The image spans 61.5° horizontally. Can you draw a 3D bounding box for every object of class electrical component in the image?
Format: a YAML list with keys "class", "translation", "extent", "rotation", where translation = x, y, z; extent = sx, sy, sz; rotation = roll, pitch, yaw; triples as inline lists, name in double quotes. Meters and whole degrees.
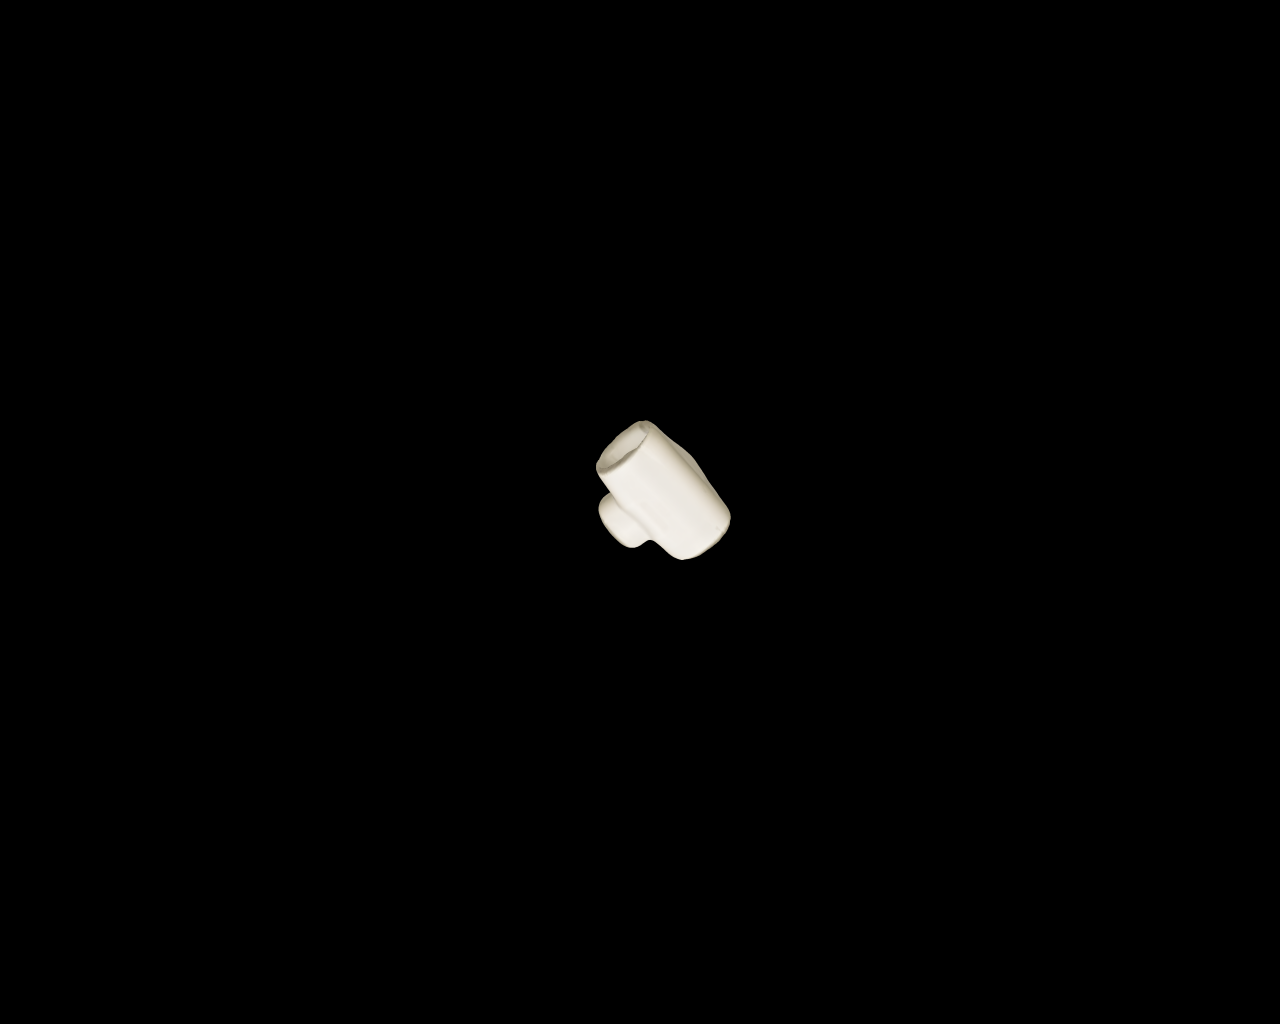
- class: "electrical component"
  translation: [0.001, -0.003, 0.650]
  extent: [0.079, 0.077, 0.043]
  rotation: [-36, 24, 18]
